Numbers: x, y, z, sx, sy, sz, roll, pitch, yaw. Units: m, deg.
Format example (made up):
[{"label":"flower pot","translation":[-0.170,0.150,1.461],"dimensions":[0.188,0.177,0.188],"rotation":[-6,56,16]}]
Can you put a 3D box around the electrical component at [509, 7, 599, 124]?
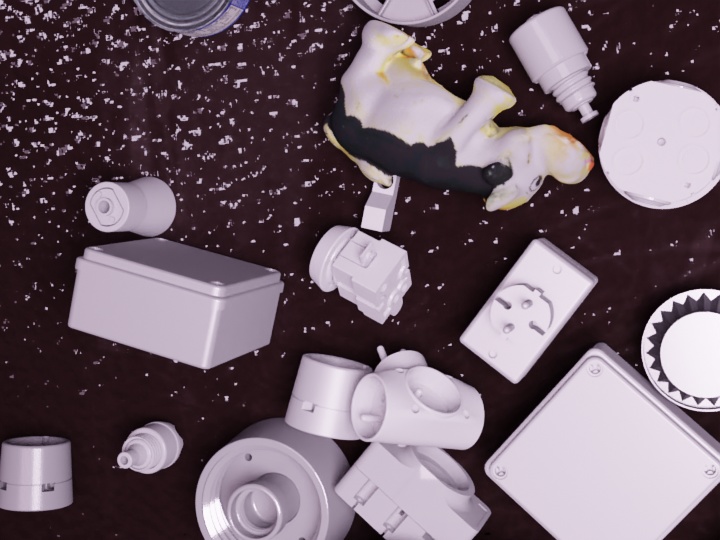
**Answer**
[{"label":"electrical component","translation":[0.127,-0.130,0.683],"dimensions":[0.040,0.040,0.078],"rotation":[-30,85,17]}]

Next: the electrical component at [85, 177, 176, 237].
[{"label":"electrical component","translation":[-0.165,-0.045,0.766],"dimensions":[0.044,0.065,0.044],"rotation":[1,94,17]}]

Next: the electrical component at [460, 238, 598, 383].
[{"label":"electrical component","translation":[0.104,0.027,0.681],"dimensions":[0.047,0.076,0.083],"rotation":[38,103,12]}]

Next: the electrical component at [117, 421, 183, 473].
[{"label":"electrical component","translation":[-0.155,0.130,0.776],"dimensions":[0.035,0.061,0.035],"rotation":[1,94,17]}]

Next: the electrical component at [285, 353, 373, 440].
[{"label":"electrical component","translation":[-0.020,0.085,0.736],"dimensions":[0.055,0.055,0.047],"rotation":[13,93,16]}]

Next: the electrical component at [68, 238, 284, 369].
[{"label":"electrical component","translation":[-0.123,0.020,0.735],"dimensions":[0.109,0.109,0.056],"rotation":[15,100,16]}]

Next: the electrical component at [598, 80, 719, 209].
[{"label":"electrical component","translation":[0.187,-0.078,0.662],"dimensions":[0.080,0.051,0.080],"rotation":[1,94,18]}]

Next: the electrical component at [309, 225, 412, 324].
[{"label":"electrical component","translation":[0.000,0.000,0.724],"dimensions":[0.055,0.066,0.048],"rotation":[28,67,22]}]

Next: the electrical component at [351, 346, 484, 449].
[{"label":"electrical component","translation":[0.033,0.080,0.713],"dimensions":[0.044,0.077,0.079],"rotation":[-58,37,32]}]

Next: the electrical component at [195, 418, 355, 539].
[{"label":"electrical component","translation":[-0.063,0.162,0.749],"dimensions":[0.108,0.060,0.108],"rotation":[1,94,17]}]

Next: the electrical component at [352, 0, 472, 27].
[{"label":"electrical component","translation":[0.034,-0.207,0.695],"dimensions":[0.099,0.064,0.099],"rotation":[1,94,18]}]

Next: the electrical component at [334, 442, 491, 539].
[{"label":"electrical component","translation":[0.039,0.151,0.723],"dimensions":[0.089,0.050,0.055],"rotation":[41,105,11]}]

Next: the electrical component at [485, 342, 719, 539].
[{"label":"electrical component","translation":[0.156,0.121,0.681],"dimensions":[0.109,0.056,0.108],"rotation":[42,104,11]}]

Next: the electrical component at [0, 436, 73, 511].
[{"label":"electrical component","translation":[-0.244,0.152,0.810],"dimensions":[0.055,0.055,0.047],"rotation":[1,90,17]}]
